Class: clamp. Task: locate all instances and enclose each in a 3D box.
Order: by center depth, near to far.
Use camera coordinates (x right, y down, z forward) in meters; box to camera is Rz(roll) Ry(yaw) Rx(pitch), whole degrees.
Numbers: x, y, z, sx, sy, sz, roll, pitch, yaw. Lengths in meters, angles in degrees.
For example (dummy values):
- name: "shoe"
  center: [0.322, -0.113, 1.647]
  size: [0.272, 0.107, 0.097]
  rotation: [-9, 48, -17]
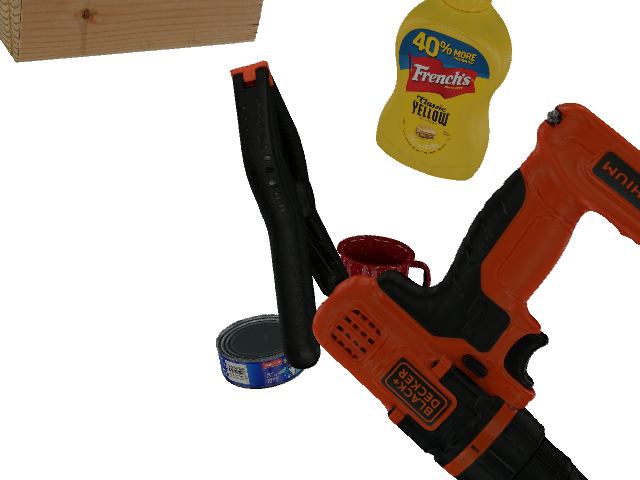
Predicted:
- name: "clamp"
  center: [-0.021, -0.026, 0.782]
  size: [0.036, 0.210, 0.164]
  rotation: [-13, 6, 13]

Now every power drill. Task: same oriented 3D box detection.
- name: "power drill"
  center: [0.114, 0.041, 0.534]
  size: [0.184, 0.188, 0.057]
  rotation: [41, 13, 5]

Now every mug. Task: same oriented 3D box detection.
- name: "mug"
  center: [0.074, 0.049, 1.279]
  size: [0.117, 0.081, 0.093]
  rotation: [1, 23, -10]

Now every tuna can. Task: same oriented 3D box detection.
- name: "tuna can"
  center: [-0.054, 0.105, 1.013]
  size: [0.086, 0.034, 0.086]
  rotation: [-7, 24, 3]

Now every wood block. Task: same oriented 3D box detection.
- name: "wood block"
  center: [-0.153, -0.209, 0.850]
  size: [0.205, 0.091, 0.090]
  rotation: [-12, 44, -32]

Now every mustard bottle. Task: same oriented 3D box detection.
- name: "mustard bottle"
  center: [0.108, -0.146, 0.892]
  size: [0.096, 0.192, 0.058]
  rotation: [25, 43, 17]

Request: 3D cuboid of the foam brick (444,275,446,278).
- name: "foam brick"
  center: [0.140, 0.074, 0.954]
  size: [0.051, 0.078, 0.053]
  rotation: [-2, 18, -20]
